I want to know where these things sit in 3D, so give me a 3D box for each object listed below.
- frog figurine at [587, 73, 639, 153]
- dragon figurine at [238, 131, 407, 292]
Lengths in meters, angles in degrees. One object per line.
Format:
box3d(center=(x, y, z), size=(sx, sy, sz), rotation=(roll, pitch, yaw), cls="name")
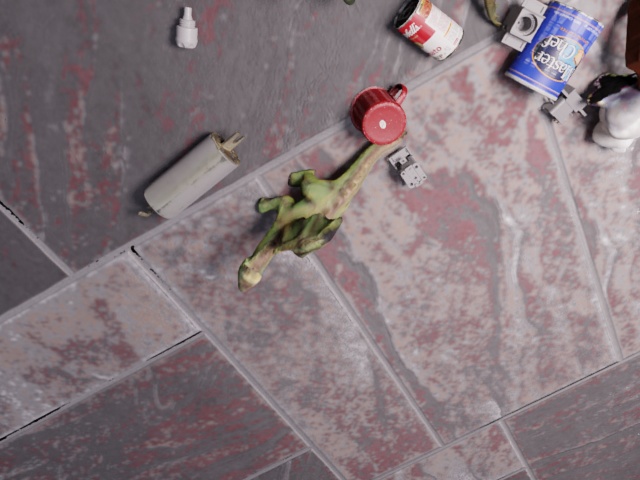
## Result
box3d(center=(0.579, -0.230, 0.978), size=(0.122, 0.141, 0.157), rotation=(-17, 123, 29), cls="frog figurine")
box3d(center=(0.003, -0.046, 0.920), size=(0.407, 0.248, 0.120), rotation=(-36, 115, 14), cls="dragon figurine")
